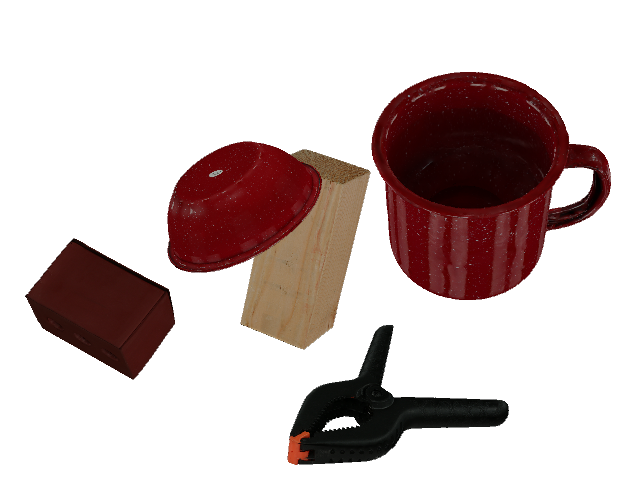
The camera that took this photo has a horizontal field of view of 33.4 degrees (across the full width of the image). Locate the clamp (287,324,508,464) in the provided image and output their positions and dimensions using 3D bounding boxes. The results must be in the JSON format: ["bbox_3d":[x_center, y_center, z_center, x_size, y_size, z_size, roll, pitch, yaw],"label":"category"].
[{"bbox_3d":[0.060,0.156,0.975,0.165,0.036,0.209,27,36,33],"label":"clamp"}]

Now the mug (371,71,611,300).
[{"bbox_3d":[0.086,-0.025,0.537,0.117,0.093,0.081,-5,-37,3],"label":"mug"}]

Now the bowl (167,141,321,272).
[{"bbox_3d":[-0.083,-0.043,0.985,0.162,0.055,0.162,-22,30,14],"label":"bowl"}]

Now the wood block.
[{"bbox_3d":[-0.019,0.008,1.257,0.090,0.206,0.090,20,21,18],"label":"wood block"}]

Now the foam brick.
[{"bbox_3d":[-0.143,0.046,0.704,0.078,0.051,0.053,26,-27,15],"label":"foam brick"}]
